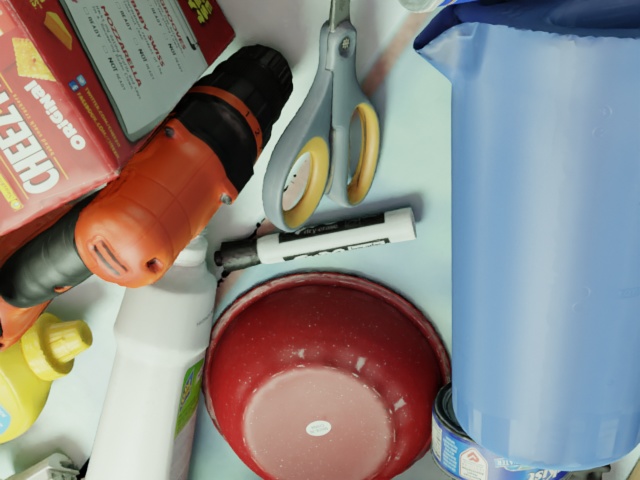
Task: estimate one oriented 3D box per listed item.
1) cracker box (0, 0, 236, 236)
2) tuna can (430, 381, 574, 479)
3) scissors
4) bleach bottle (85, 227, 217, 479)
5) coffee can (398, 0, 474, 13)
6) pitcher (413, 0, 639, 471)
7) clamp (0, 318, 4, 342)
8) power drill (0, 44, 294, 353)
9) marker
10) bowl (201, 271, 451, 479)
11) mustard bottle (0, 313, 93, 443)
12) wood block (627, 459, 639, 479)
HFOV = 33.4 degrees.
[{"bbox_3d":[-0.126,-0.121,0.479,0.072,0.213,0.164,-24,109,18],"label":"cracker box"},{"bbox_3d":[0.108,0.111,0.628,0.086,0.086,0.034,1,113,6],"label":"tuna can"},{"bbox_3d":[-0.003,-0.084,0.533,0.016,0.096,0.202,27,147,31],"label":"scissors"},{"bbox_3d":[-0.103,0.104,0.652,0.068,0.102,0.251,14,109,1],"label":"bleach bottle"},{"bbox_3d":[0.100,-0.162,0.468,0.140,0.103,0.103,-12,114,-13],"label":"coffee can"},{"bbox_3d":[0.138,-0.008,0.547,0.149,0.144,0.243,19,121,35],"label":"pitcher"},{"bbox_3d":[-0.208,-0.033,0.488,0.165,0.036,0.210,-20,110,44],"label":"clamp"},{"bbox_3d":[-0.108,-0.022,0.566,0.188,0.184,0.057,-27,109,38],"label":"power drill"},{"bbox_3d":[-0.004,0.001,0.627,0.121,0.020,0.020,-10,113,11],"label":"marker"},{"bbox_3d":[0.001,0.102,0.653,0.162,0.055,0.162,2,114,5],"label":"bowl"},{"bbox_3d":[-0.229,0.088,0.670,0.192,0.058,0.096,-20,112,15],"label":"mustard bottle"},{"bbox_3d":[0.227,0.201,0.653,0.091,0.090,0.206,20,115,-2],"label":"wood block"}]
